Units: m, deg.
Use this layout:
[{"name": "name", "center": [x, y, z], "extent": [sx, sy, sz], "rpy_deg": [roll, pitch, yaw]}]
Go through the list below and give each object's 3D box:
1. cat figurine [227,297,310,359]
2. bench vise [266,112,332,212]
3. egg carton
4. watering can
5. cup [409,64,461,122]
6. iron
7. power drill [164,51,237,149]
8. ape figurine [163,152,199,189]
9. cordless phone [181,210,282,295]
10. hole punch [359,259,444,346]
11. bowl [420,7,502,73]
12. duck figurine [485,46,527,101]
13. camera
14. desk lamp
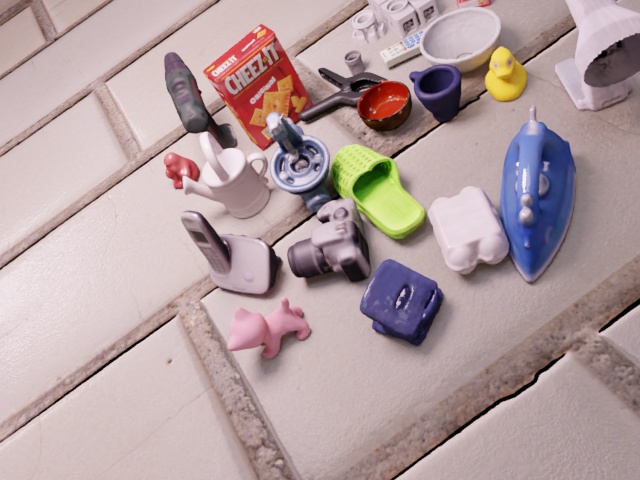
[{"name": "cat figurine", "center": [-0.095, 0.142, 0.959], "extent": [0.128, 0.118, 0.067], "rpy_deg": [-35, 49, -1]}, {"name": "bench vise", "center": [-0.064, -0.176, 1.107], "extent": [0.121, 0.220, 0.206], "rpy_deg": [-39, 49, -4]}, {"name": "egg carton", "center": [0.243, -0.017, 0.939], "extent": [0.107, 0.070, 0.150], "rpy_deg": [-22, 50, 11]}, {"name": "watering can", "center": [-0.193, -0.133, 1.156], "extent": [0.173, 0.195, 0.100], "rpy_deg": [-41, 49, -5]}, {"name": "cup", "center": [0.227, -0.283, 1.123], "extent": [0.092, 0.095, 0.117], "rpy_deg": [-47, 50, -11]}, {"name": "iron", "center": [0.331, -0.077, 0.891], "extent": [0.118, 0.142, 0.258], "rpy_deg": [-1, 57, 26]}, {"name": "power drill", "center": [-0.277, -0.296, 1.307], "extent": [0.075, 0.209, 0.229], "rpy_deg": [-29, 49, 5]}, {"name": "ape figurine", "center": [-0.325, -0.165, 1.313], "extent": [0.076, 0.092, 0.077], "rpy_deg": [-45, 50, -9]}, {"name": "cordless phone", "center": [-0.165, 0.017, 1.040], "extent": [0.147, 0.186, 0.094], "rpy_deg": [4, 59, 29]}, {"name": "hole punch", "center": [0.130, 0.095, 0.899], "extent": [0.100, 0.091, 0.109], "rpy_deg": [15, 65, 34]}, {"name": "bowl", "center": [0.296, -0.400, 1.187], "extent": [0.167, 0.075, 0.167], "rpy_deg": [-13, 52, 18]}, {"name": "duck figurine", "center": [0.353, -0.332, 1.102], "extent": [0.077, 0.086, 0.104], "rpy_deg": [-7, 54, 22]}, {"name": "camera", "center": [0.009, 0.004, 1.019], "extent": [0.136, 0.101, 0.143], "rpy_deg": [-17, 51, 15]}, {"name": "desk lamp", "center": [0.463, -0.318, 0.952], "extent": [0.117, 0.214, 0.203], "rpy_deg": [-20, 50, 12]}]
